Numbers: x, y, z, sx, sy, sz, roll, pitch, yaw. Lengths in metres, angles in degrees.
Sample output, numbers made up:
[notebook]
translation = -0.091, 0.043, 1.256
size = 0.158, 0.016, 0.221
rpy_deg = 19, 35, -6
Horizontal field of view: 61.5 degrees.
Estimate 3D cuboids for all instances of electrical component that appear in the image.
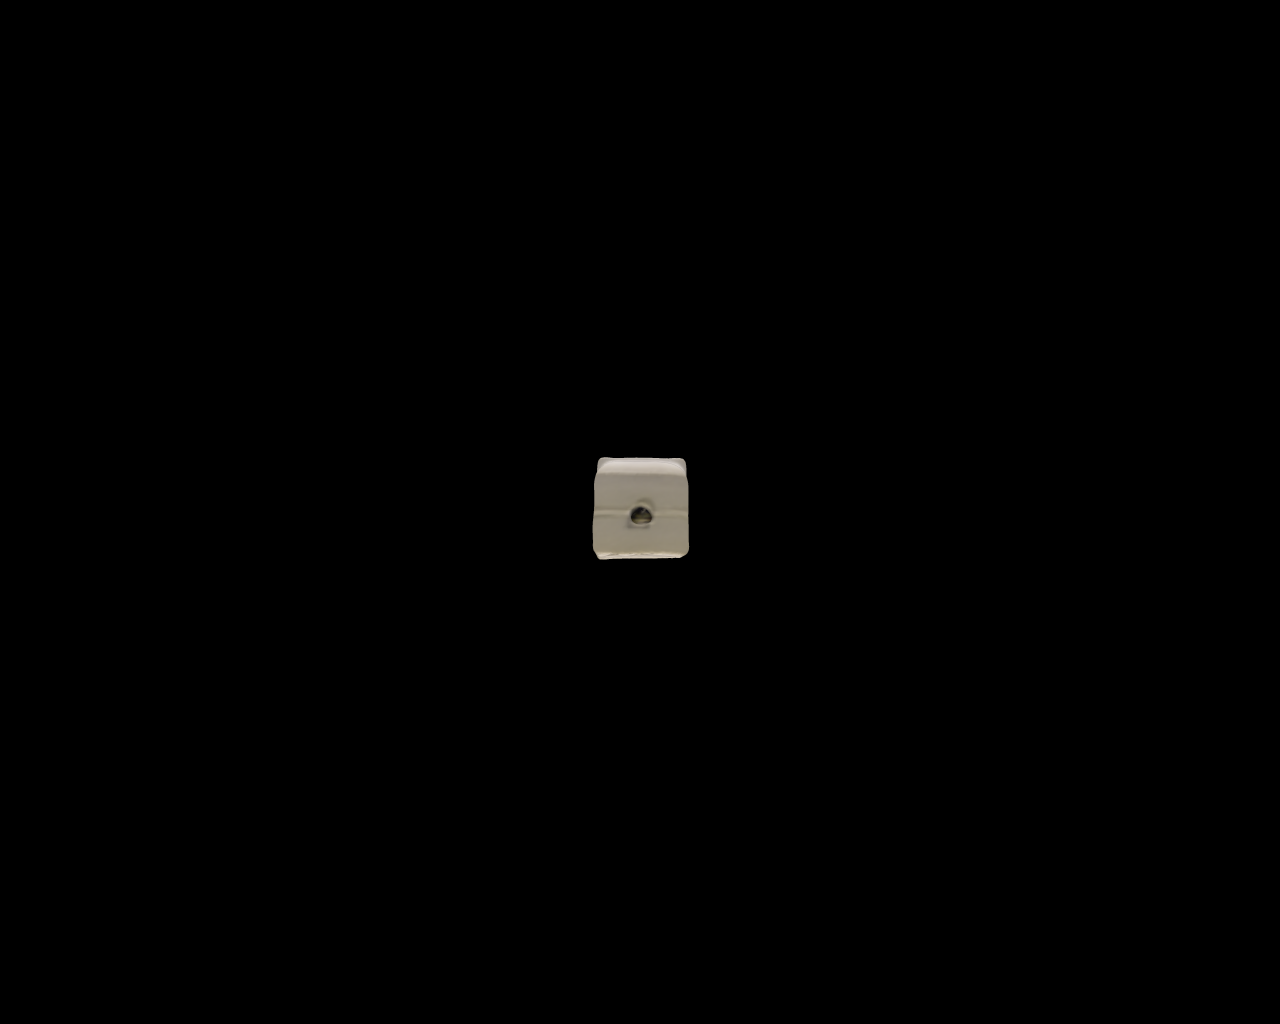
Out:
[electrical component]
translation = 0.001, -0.003, 0.650
size = 0.054, 0.059, 0.095
rpy_deg = 0, -4, 0
